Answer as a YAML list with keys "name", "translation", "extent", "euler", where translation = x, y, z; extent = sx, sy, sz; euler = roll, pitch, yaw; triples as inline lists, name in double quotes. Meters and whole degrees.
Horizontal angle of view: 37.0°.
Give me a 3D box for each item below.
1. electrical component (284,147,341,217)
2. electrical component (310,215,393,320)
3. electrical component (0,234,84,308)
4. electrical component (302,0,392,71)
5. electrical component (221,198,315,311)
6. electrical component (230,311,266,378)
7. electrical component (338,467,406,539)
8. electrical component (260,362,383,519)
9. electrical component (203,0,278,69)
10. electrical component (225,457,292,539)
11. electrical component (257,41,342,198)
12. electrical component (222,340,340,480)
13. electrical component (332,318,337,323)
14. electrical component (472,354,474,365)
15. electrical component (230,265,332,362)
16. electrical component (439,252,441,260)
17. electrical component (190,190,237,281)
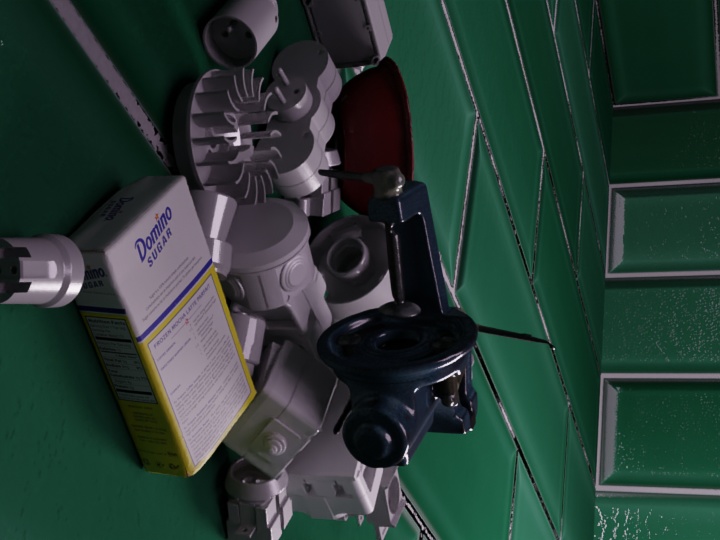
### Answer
- name: "electrical component"
  translation: [-0.041, -0.079, 0.948]
  extent: [0.066, 0.048, 0.055]
  euler: [-31, 125, -68]
- name: "electrical component"
  translation: [0.000, 0.000, 0.980]
  extent: [0.064, 0.099, 0.099]
  euler: [47, 44, -53]
- name: "electrical component"
  translation: [-0.176, 0.000, 0.568]
  extent: [0.046, 0.040, 0.040]
  euler: [0, 88, -65]
- name: "electrical component"
  translation: [-0.008, -0.237, 1.029]
  extent: [0.061, 0.062, 0.096]
  euler: [-71, 152, -45]
- name: "electrical component"
  translation: [-0.074, -0.013, 0.799]
  extent: [0.080, 0.080, 0.051]
  euler: [-71, 157, -45]
- name: "electrical component"
  translation: [-0.094, 0.066, 0.791]
  extent: [0.040, 0.040, 0.078]
  euler: [38, 58, -65]
- name: "electrical component"
  translation: [0.006, 0.213, 1.026]
  extent: [0.042, 0.064, 0.081]
  euler: [-54, 139, -62]
- name: "electrical component"
  translation: [-0.022, 0.130, 0.915]
  extent: [0.150, 0.089, 0.061]
  euler: [-73, 153, -42]
- name: "electrical component"
  translation: [-0.087, -0.192, 0.831]
  extent: [0.081, 0.043, 0.043]
  euler: [-66, 148, -51]
- name: "electrical component"
  translation: [-0.078, 0.174, 0.821]
  extent: [0.066, 0.048, 0.055]
  euler: [-55, 146, -60]
- name: "electrical component"
  translation: [-0.056, -0.137, 0.897]
  extent: [0.073, 0.052, 0.138]
  euler: [58, 35, -55]
- name: "electrical component"
  translation: [-0.063, 0.104, 0.804]
  extent: [0.061, 0.061, 0.096]
  euler: [37, 24, -7]
- name: "electrical component"
  translation: [-0.015, 0.069, 1.010]
  extent: [0.043, 0.043, 0.062]
  euler: [-34, 118, -67]
- name: "electrical component"
  translation: [0.100, 0.115, 1.157]
  extent: [0.048, 0.048, 0.062]
  euler: [-67, 156, -49]
- name: "electrical component"
  translation: [-0.061, 0.030, 0.867]
  extent: [0.095, 0.054, 0.059]
  euler: [66, 29, -46]
- name: "electrical component"
  translation: [0.028, 0.004, 1.059]
  extent: [0.048, 0.100, 0.099]
  euler: [78, 18, -62]
- name: "electrical component"
  translation: [-0.110, -0.023, 0.746]
  extent: [0.045, 0.045, 0.055]
  euler: [38, 53, -65]
